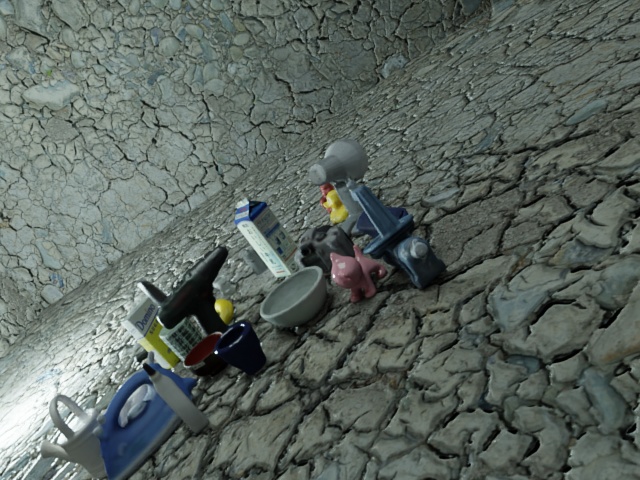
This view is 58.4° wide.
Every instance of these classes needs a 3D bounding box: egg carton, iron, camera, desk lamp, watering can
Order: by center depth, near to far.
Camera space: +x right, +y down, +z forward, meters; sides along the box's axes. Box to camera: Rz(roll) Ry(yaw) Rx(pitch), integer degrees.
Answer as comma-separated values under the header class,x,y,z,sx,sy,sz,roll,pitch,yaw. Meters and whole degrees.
class,x,y,z,sx,sy,sz,roll,pitch,yaw
iron,-0.384,0.364,1.193,0.118,0.142,0.259,-16,27,46
watering can,-0.510,0.412,1.216,0.173,0.194,0.100,-42,19,-17
egg carton,-0.427,0.380,1.346,0.107,0.069,0.150,-37,18,-3
camera,0.013,0.005,1.431,0.143,0.101,0.137,-26,21,28
desk lamp,0.066,-0.142,1.516,0.117,0.214,0.203,-21,24,39

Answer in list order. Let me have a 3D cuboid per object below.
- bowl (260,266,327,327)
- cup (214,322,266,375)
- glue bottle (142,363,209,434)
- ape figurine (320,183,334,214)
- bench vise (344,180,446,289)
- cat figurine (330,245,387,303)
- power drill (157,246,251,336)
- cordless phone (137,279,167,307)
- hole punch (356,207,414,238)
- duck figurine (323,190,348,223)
class,x,y,z,sx,sy,sz,roll,pitch,yaw
bowl,-0.045,0.137,1.253,0.167,0.075,0.167,-32,19,13
cup,-0.160,0.229,1.199,0.092,0.095,0.117,-37,18,-3
glue bottle,-0.290,0.303,1.125,0.037,0.173,0.078,-43,20,-20
ape figurine,0.031,-0.141,1.772,0.077,0.092,0.076,-15,28,47
bench vise,0.142,-0.025,1.085,0.122,0.220,0.206,-44,20,-24
cat figurine,0.068,0.061,1.169,0.067,0.118,0.128,-22,23,36
power drill,-0.263,0.157,1.379,0.230,0.209,0.075,-39,19,-10
cordless phone,-0.503,0.191,1.761,0.147,0.185,0.094,-17,26,44
hole punch,0.149,-0.036,1.304,0.101,0.091,0.109,-22,23,35
duck figurine,0.059,-0.108,1.650,0.104,0.086,0.077,-28,20,22
